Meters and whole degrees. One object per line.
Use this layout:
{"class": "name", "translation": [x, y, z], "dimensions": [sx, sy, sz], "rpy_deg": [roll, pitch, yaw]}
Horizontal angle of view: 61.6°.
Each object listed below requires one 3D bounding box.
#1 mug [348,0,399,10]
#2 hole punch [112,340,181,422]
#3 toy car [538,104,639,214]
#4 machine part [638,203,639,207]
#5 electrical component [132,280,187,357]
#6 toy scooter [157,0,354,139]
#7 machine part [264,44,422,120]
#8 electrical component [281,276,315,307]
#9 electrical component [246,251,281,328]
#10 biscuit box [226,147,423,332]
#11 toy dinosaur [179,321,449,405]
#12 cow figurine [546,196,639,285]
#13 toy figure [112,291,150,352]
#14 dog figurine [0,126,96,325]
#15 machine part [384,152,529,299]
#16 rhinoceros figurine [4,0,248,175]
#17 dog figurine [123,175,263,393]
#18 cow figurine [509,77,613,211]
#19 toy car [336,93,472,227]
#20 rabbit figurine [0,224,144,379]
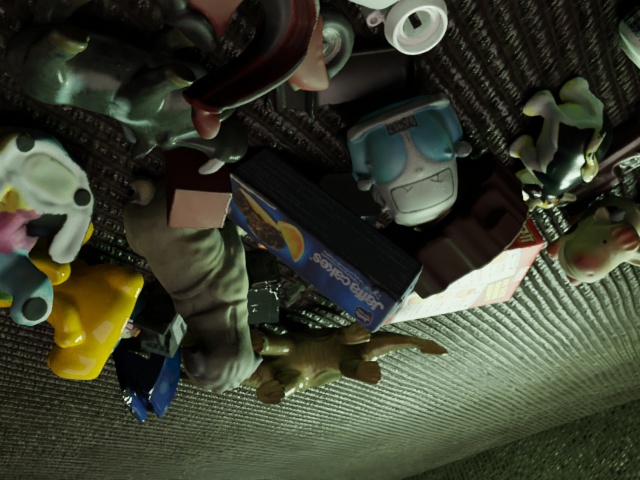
{"class": "mug", "translation": [0.040, -0.204, 0.340], "dimensions": [0.109, 0.081, 0.107], "rpy_deg": [-3, 154, -30]}
{"class": "hole punch", "translation": [-0.248, 0.196, 0.795], "dimensions": [0.092, 0.116, 0.142], "rpy_deg": [-14, 148, -16]}
{"class": "toy car", "translation": [0.354, -0.093, 0.648], "dimensions": [0.089, 0.053, 0.202], "rpy_deg": [16, 135, -42]}
{"class": "machine part", "translation": [0.486, -0.068, 0.711], "dimensions": [0.079, 0.079, 0.243], "rpy_deg": [-13, 146, -2]}
{"class": "electrical component", "translation": [-0.203, 0.113, 0.710], "dimensions": [0.048, 0.075, 0.119], "rpy_deg": [16, 141, 6]}
{"class": "toy scooter", "translation": [-0.057, -0.144, 0.341], "dimensions": [0.135, 0.075, 0.183], "rpy_deg": [-49, 137, -9]}
{"class": "machine part", "translation": [0.020, -0.145, 0.459], "dimensions": [0.139, 0.039, 0.084], "rpy_deg": [-7, 141, -8]}
{"class": "electrical component", "translation": [-0.011, 0.052, 0.723], "dimensions": [0.094, 0.021, 0.063], "rpy_deg": [-39, 169, -21]}
{"class": "electrical component", "translation": [-0.111, 0.075, 0.714], "dimensions": [0.115, 0.058, 0.134], "rpy_deg": [-6, 145, -9]}
{"class": "biscuit box", "translation": [-0.001, -0.002, 0.525], "dimensions": [0.063, 0.203, 0.059], "rpy_deg": [-44, 169, -42]}
{"class": "toy dinosaur", "translation": [-0.044, 0.187, 0.823], "dimensions": [0.472, 0.105, 0.198], "rpy_deg": [-7, 169, 13]}
{"class": "cow figurine", "translation": [0.361, -0.001, 0.681], "dimensions": [0.195, 0.085, 0.127], "rpy_deg": [-29, 168, -44]}
{"class": "toy figure", "translation": [-0.280, 0.118, 0.718], "dimensions": [0.154, 0.057, 0.064], "rpy_deg": [-32, -178, 21]}
{"class": "dog figurine", "translation": [-0.323, -0.012, 0.475], "dimensions": [0.219, 0.191, 0.108], "rpy_deg": [8, 162, 31]}
{"class": "machine part", "translation": [0.137, -0.019, 0.579], "dimensions": [0.056, 0.179, 0.179], "rpy_deg": [44, 122, -12]}
{"class": "rhinoceros figurine", "translation": [-0.136, -0.111, 0.416], "dimensions": [0.190, 0.073, 0.112], "rpy_deg": [17, 134, -38]}
{"class": "dog figurine", "translation": [-0.131, 0.044, 0.541], "dimensions": [0.121, 0.191, 0.172], "rpy_deg": [-30, 142, 22]}
{"class": "cow figurine", "translation": [0.260, -0.082, 0.587], "dimensions": [0.068, 0.098, 0.167], "rpy_deg": [-18, 147, -7]}
{"class": "toy car", "translation": [0.083, -0.064, 0.512], "dimensions": [0.109, 0.103, 0.161], "rpy_deg": [-18, 168, 4]}
{"class": "rabbit figurine", "translation": [-0.290, 0.054, 0.571], "dimensions": [0.173, 0.122, 0.162], "rpy_deg": [24, 131, -19]}
